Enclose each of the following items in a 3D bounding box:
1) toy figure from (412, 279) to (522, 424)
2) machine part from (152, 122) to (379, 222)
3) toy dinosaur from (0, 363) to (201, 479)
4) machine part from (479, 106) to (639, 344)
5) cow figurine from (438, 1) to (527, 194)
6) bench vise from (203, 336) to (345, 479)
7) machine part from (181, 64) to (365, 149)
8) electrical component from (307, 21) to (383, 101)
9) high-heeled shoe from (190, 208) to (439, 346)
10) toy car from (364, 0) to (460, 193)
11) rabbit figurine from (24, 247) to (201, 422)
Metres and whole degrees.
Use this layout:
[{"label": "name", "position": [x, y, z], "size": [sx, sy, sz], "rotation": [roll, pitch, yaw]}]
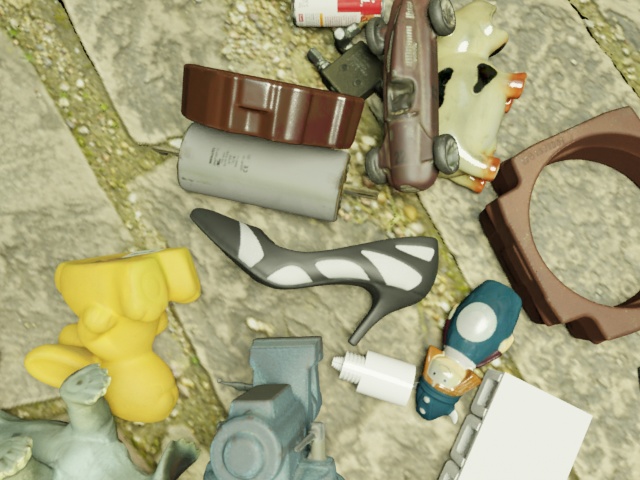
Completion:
[{"label": "toy figure", "position": [0.143, 0.112, 0.542], "size": [0.057, 0.064, 0.154], "rotation": [42, 80, -29]}, {"label": "machine part", "position": [-0.057, -0.072, 0.566], "size": [0.243, 0.079, 0.079], "rotation": [13, 81, 3]}, {"label": "toy dinosaur", "position": [-0.277, 0.215, 0.500], "size": [0.405, 0.191, 0.131], "rotation": [0, 38, 18]}, {"label": "machine part", "position": [0.284, -0.014, 0.545], "size": [0.201, 0.087, 0.201], "rotation": [-25, 80, -1]}, {"label": "cow figurine", "position": [0.148, -0.161, 0.576], "size": [0.127, 0.085, 0.195], "rotation": [17, 86, 3]}, {"label": "bench vise", "position": [-0.036, 0.206, 0.454], "size": [0.129, 0.223, 0.240], "rotation": [-2, 84, -3]}, {"label": "machine part", "position": [-0.047, -0.130, 0.528], "size": [0.179, 0.179, 0.056], "rotation": [12, 105, 3]}, {"label": "electrical component", "position": [0.043, -0.193, 0.601], "size": [0.078, 0.045, 0.102], "rotation": [-32, 81, -5]}, {"label": "high-heeled shoe", "position": [-0.001, -0.002, 0.556], "size": [0.249, 0.086, 0.145], "rotation": [36, 79, 3]}, {"label": "toy car", "position": [0.087, -0.147, 0.528], "size": [0.089, 0.053, 0.202], "rotation": [-2, 88, 40]}, {"label": "rabbit figurine", "position": [-0.199, 0.101, 0.528], "size": [0.162, 0.122, 0.173], "rotation": [-10, 99, 2]}]
